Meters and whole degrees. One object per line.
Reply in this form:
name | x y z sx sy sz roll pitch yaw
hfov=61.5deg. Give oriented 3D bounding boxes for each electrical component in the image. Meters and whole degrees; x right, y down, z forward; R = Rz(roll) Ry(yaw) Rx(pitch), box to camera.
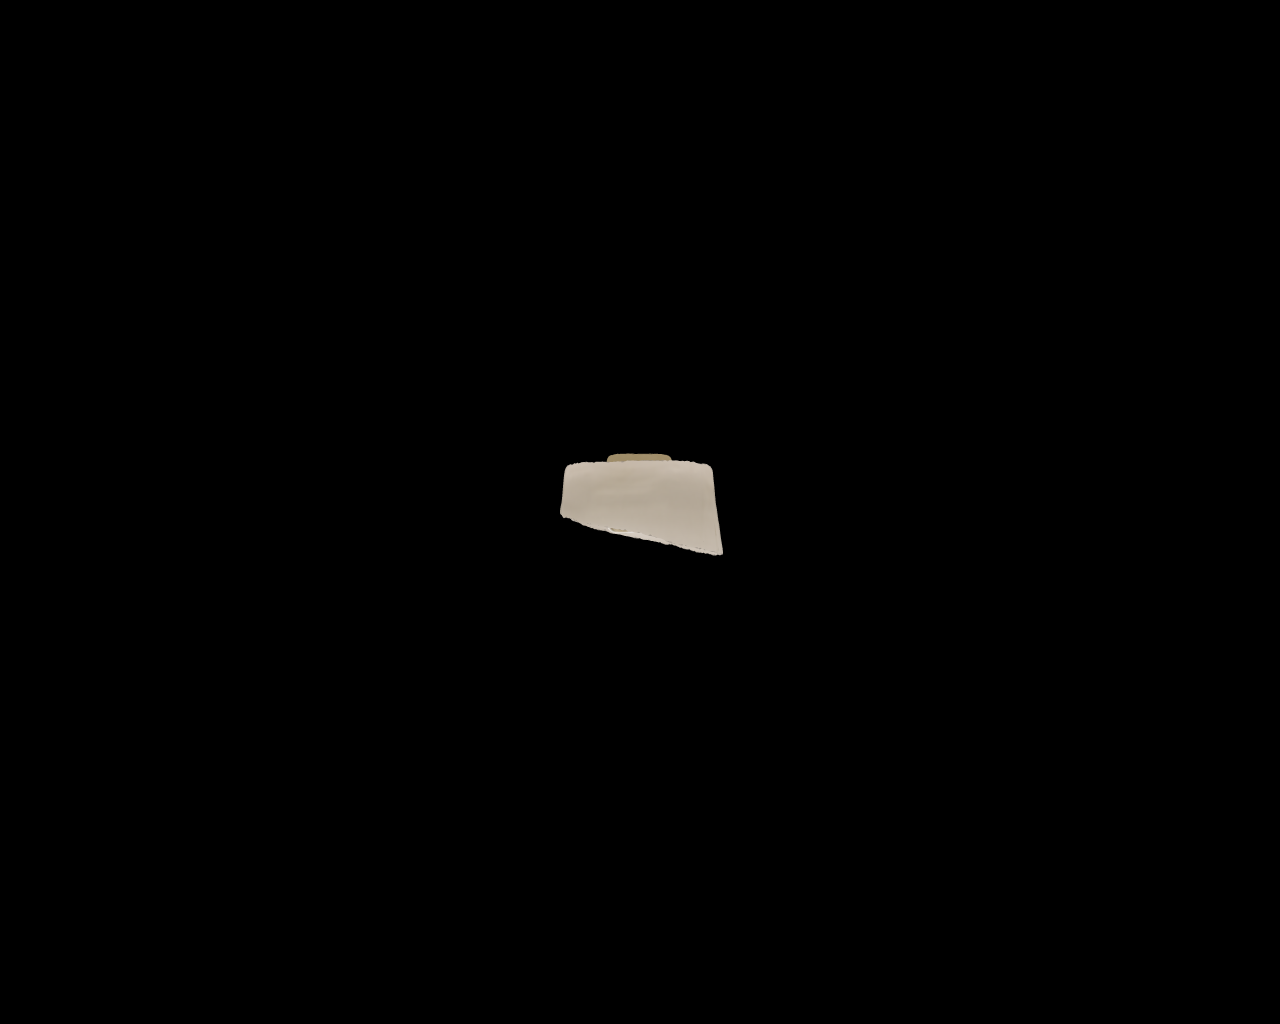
electrical component | 0.001 -0.003 0.650 0.099 0.064 0.099 0 -5 0
